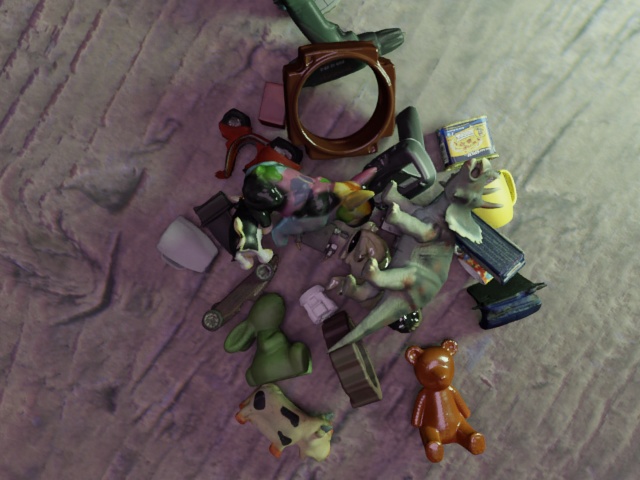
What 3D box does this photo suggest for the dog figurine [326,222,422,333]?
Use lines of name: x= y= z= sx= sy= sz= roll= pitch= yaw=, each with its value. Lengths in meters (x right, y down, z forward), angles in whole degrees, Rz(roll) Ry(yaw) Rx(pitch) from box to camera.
dog figurine: x=0.131 y=0.076 z=1.051 sx=0.190 sy=0.121 sz=0.172 roll=25 pitch=97 yaw=-13

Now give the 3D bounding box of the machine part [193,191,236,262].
machine part: x=-0.188 y=-0.025 z=1.077 sx=0.084 sy=0.039 sz=0.139 roll=-32 pitch=89 yaw=-2

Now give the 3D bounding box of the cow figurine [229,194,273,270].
cow figurine: x=-0.137 y=-0.038 z=1.013 sx=0.068 sy=0.098 sz=0.167 roll=-13 pitch=57 yaw=15

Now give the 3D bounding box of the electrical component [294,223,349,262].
electrical component: x=-0.003 y=-0.005 z=1.067 sx=0.102 sy=0.045 sz=0.078 roll=31 pitch=94 yaw=0

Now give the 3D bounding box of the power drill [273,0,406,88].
power drill: x=0.024 y=-0.400 z=0.996 sx=0.232 sy=0.207 sz=0.086 roll=-26 pitch=47 yaw=11

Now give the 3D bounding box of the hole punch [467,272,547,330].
hole punch: x=0.357 y=0.127 z=1.031 sx=0.142 sy=0.116 sz=0.092 roll=-18 pitch=100 yaw=3

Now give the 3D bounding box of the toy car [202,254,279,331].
toy car: x=-0.151 y=0.105 z=1.055 sx=0.202 sy=0.089 sz=0.053 roll=-42 pitch=90 yaw=2

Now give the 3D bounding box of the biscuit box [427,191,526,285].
biscuit box: x=0.285 y=-0.009 z=1.002 sx=0.063 sy=0.059 sz=0.203 roll=-43 pitch=57 yaw=2

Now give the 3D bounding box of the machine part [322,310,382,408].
machine part: x=0.058 y=0.223 z=1.011 sx=0.056 sy=0.179 sz=0.179 roll=-23 pitch=92 yaw=6

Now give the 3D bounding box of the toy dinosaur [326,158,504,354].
toy dinosaur: x=0.167 y=0.038 z=0.933 sx=0.192 sy=0.131 sz=0.404 roll=22 pitch=100 yaw=-9

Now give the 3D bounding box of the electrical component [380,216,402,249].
electrical component: x=0.151 y=-0.031 z=1.073 sx=0.063 sy=0.021 sz=0.094 roll=22 pitch=94 yaw=1

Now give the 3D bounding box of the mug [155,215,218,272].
mug: x=-0.265 y=0.022 z=1.063 sx=0.107 sy=0.081 sz=0.109 roll=35 pitch=118 yaw=-6

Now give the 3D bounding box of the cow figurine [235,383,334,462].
cow figurine: x=-0.058 y=0.363 z=1.068 sx=0.195 sy=0.085 sz=0.127 roll=43 pitch=99 yaw=0

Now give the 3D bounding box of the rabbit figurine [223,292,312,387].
rabbit figurine: x=-0.101 y=0.194 z=1.062 sx=0.159 sy=0.121 sz=0.170 roll=-16 pitch=74 yaw=9

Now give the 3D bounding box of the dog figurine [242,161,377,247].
dog figurine: x=-0.007 y=-0.086 z=0.967 sx=0.219 sy=0.108 sz=0.191 roll=-20 pitch=125 yaw=25

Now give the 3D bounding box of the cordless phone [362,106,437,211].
cordless phone: x=0.142 y=-0.163 z=1.038 sx=0.088 sy=0.146 sz=0.184 roll=21 pitch=54 yaw=-34

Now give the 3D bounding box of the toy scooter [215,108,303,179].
toy scooter: x=-0.132 y=-0.157 z=1.051 sx=0.184 sy=0.075 sz=0.135 roll=31 pitch=98 yaw=0

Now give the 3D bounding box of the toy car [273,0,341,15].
toy car: x=-0.008 y=-0.480 z=1.022 sx=0.161 sy=0.109 sz=0.103 roll=-41 pitch=108 yaw=12

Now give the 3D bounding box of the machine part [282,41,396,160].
machine part: x=0.036 y=-0.255 z=0.991 sx=0.201 sy=0.087 sz=0.200 roll=-6 pitch=119 yaw=-6

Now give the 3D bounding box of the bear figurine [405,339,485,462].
bear figurine: x=0.236 y=0.301 z=1.034 sx=0.120 sy=0.132 sz=0.195 roll=-6 pitch=98 yaw=-6
